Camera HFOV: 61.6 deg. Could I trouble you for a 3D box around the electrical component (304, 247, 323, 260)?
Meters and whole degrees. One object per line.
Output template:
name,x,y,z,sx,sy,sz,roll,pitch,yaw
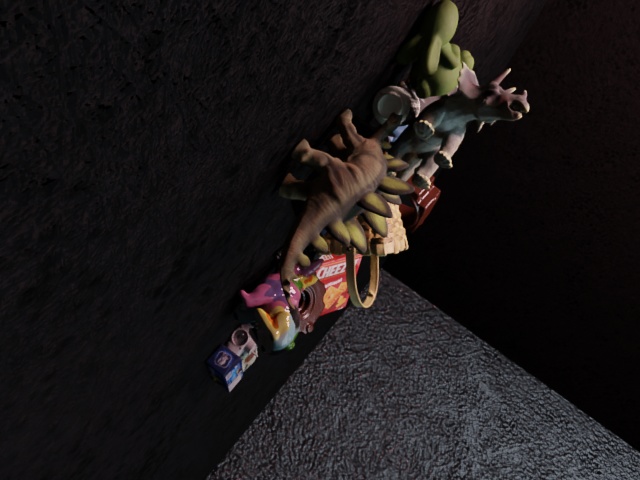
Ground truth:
electrical component,-0.003,-0.004,1.319,0.115,0.058,0.134,-41,163,-41

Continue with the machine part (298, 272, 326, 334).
machine part,-0.059,0.148,1.320,0.179,0.056,0.179,-10,104,-44

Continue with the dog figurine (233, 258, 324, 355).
dog figurine,-0.066,0.125,1.162,0.219,0.192,0.108,-29,150,-31

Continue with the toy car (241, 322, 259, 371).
toy car,-0.190,0.284,1.410,0.073,0.056,0.201,-42,164,-46

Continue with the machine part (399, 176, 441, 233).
machine part,0.205,-0.126,1.441,0.087,0.201,0.201,-46,167,-27

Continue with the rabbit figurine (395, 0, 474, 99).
rabbit figurine,0.218,-0.377,1.055,0.159,0.121,0.170,-41,146,-27

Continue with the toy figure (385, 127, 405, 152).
toy figure,0.189,-0.255,1.307,0.089,0.082,0.180,-39,-171,39

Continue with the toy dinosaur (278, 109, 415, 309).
toy dinosaur,0.037,-0.081,0.884,0.471,0.199,0.105,-49,165,-34

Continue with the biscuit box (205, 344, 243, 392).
biscuit box,-0.232,0.316,1.316,0.059,0.063,0.202,-48,167,-24

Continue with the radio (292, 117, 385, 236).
radio,0.040,-0.128,1.088,0.229,0.073,0.131,-55,168,-6

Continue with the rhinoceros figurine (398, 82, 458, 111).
rhinoceros figurine,0.244,-0.330,1.228,0.190,0.112,0.073,-36,158,-36

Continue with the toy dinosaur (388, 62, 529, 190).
toy dinosaur,0.230,-0.215,1.083,0.192,0.131,0.405,-52,-171,-23
